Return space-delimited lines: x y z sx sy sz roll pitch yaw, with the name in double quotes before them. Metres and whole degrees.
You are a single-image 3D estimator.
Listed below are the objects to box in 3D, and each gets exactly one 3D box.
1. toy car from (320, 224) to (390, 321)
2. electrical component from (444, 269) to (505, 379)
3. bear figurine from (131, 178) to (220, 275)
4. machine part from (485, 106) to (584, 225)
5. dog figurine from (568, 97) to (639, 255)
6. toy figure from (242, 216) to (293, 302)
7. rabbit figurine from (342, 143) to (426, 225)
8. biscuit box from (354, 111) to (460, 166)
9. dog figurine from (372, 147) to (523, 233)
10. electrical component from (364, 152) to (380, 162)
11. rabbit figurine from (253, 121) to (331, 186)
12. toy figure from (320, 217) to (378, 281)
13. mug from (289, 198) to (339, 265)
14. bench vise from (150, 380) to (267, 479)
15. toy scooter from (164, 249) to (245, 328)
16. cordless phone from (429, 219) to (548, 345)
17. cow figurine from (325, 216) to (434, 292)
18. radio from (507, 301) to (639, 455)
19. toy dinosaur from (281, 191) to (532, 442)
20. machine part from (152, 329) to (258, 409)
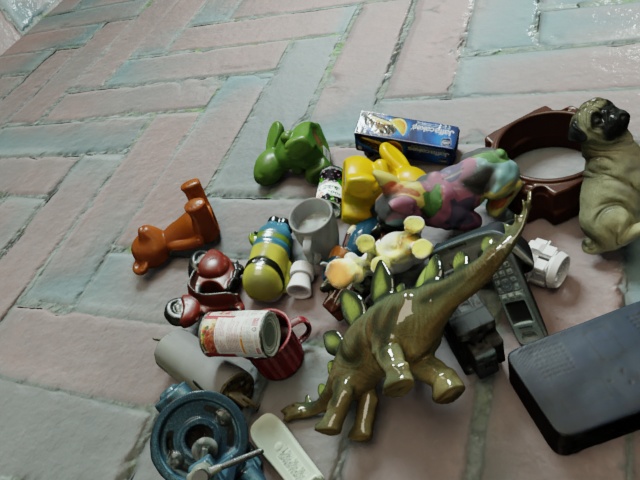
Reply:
"toy car" 0.085 0.049 0.893 0.089 0.053 0.202 46 69 -2
"electrical component" 0.207 0.123 0.757 0.058 0.114 0.134 -26 43 2
"bear figurine" -0.311 -0.022 1.099 0.196 0.131 0.120 -19 39 -3
"machine part" 0.400 -0.136 0.934 0.201 0.087 0.202 -28 44 -3
"dog figurine" 0.414 -0.094 0.802 0.172 0.121 0.190 -45 88 -2
"toy figure" -0.095 0.031 0.984 0.082 0.089 0.180 -8 49 25
"rabbit figurine" 0.127 -0.103 1.018 0.173 0.121 0.162 2 38 4
"biscuit box" 0.172 -0.201 1.069 0.203 0.062 0.059 12 66 15
"dog figurine" 0.192 -0.081 0.866 0.191 0.219 0.108 -51 47 37
"electrical component" 0.133 -0.207 1.137 0.102 0.045 0.078 -31 44 -7
"rabbit figurine" -0.076 -0.188 1.160 0.170 0.121 0.159 -24 50 21
"toy figure" 0.056 0.024 0.948 0.064 0.057 0.154 37 66 20
"mug" -0.002 -0.003 0.964 0.081 0.107 0.109 -8 51 16
"bench vise" -0.128 0.279 0.663 0.129 0.240 0.223 -28 87 -13
"toy scooter" -0.187 0.089 0.975 0.135 0.075 0.184 4 41 13
"cordless phone" 0.259 0.072 0.804 0.089 0.184 0.146 -13 -10 -39
"cow figurine" 0.090 0.030 0.831 0.167 0.098 0.068 -22 73 2
"radio" 0.371 0.169 0.679 0.230 0.073 0.131 -23 46 4
"toy dinosaur" 0.104 0.122 0.712 0.471 0.105 0.199 -39 41 28
"machine part" -0.189 0.211 0.869 0.244 0.079 0.079 21 61 37
